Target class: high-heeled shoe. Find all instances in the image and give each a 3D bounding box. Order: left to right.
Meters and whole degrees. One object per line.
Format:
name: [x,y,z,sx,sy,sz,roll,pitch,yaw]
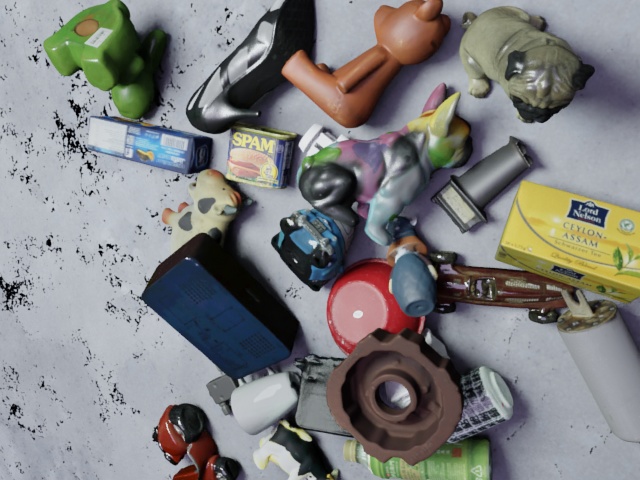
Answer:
high-heeled shoe: [-0.103,-0.263,0.779,0.145,0.086,0.248,14,75,36]

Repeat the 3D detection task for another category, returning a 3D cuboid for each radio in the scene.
radio: [-0.154,0.110,0.840,0.131,0.073,0.229,-32,113,25]

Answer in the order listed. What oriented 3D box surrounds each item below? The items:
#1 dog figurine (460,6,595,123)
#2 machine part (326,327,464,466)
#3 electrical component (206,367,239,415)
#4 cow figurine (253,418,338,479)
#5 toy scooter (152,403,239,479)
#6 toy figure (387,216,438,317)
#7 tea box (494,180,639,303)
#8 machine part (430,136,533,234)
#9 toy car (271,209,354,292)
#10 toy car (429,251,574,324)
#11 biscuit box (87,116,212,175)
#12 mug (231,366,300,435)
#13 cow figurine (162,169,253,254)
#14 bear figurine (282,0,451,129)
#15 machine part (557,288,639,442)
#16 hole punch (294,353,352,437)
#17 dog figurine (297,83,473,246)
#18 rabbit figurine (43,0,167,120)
dog figurine: [0.220,-0.213,0.612,0.172,0.190,0.121,33,110,13]
machine part: [0.100,0.203,0.711,0.180,0.056,0.179,3,98,22]
electrical component: [-0.169,0.260,0.947,0.063,0.021,0.094,-27,91,24]
cow figurine: [-0.024,0.377,0.896,0.167,0.068,0.098,42,106,7]
toy scooter: [-0.244,0.390,0.977,0.135,0.075,0.184,-36,92,24]
toy figure: [0.121,0.032,0.744,0.064,0.154,0.057,-1,139,-5]
tea box: [0.317,0.002,0.666,0.170,0.068,0.098,17,74,16]
machine part: [0.222,-0.076,0.724,0.139,0.039,0.084,-46,75,24]
toy car: [-0.002,-0.002,0.783,0.103,0.161,0.109,-39,77,-22]
toy car: [0.239,0.065,0.739,0.202,0.053,0.089,5,100,21]
biscuit box: [-0.280,-0.157,0.881,0.203,0.063,0.059,15,105,17]
mug: [-0.085,0.251,0.891,0.107,0.080,0.109,-29,68,14]
cow figurine: [-0.184,-0.018,0.862,0.127,0.085,0.194,16,109,15]
bear figurine: [0.067,-0.247,0.703,0.132,0.120,0.196,44,111,11]
machine part: [0.375,0.166,0.684,0.079,0.079,0.243,-27,97,23]
hole punch: [0.030,0.244,0.845,0.142,0.092,0.115,3,72,23]
dog figurine: [0.094,-0.118,0.715,0.191,0.108,0.219,28,109,-14]
rabbit figurine: [-0.314,-0.271,0.835,0.121,0.170,0.159,13,64,16]
